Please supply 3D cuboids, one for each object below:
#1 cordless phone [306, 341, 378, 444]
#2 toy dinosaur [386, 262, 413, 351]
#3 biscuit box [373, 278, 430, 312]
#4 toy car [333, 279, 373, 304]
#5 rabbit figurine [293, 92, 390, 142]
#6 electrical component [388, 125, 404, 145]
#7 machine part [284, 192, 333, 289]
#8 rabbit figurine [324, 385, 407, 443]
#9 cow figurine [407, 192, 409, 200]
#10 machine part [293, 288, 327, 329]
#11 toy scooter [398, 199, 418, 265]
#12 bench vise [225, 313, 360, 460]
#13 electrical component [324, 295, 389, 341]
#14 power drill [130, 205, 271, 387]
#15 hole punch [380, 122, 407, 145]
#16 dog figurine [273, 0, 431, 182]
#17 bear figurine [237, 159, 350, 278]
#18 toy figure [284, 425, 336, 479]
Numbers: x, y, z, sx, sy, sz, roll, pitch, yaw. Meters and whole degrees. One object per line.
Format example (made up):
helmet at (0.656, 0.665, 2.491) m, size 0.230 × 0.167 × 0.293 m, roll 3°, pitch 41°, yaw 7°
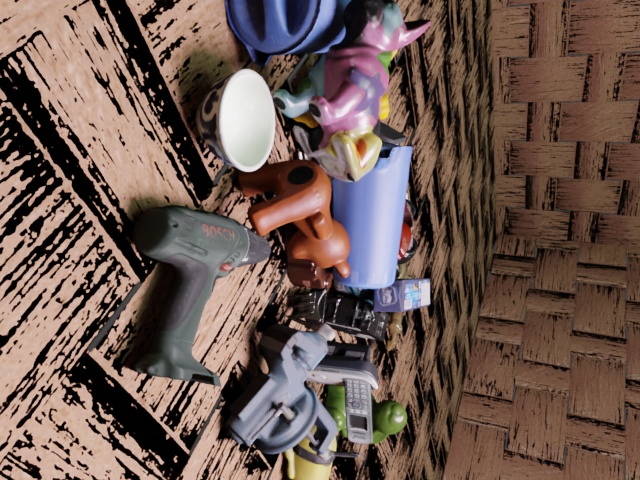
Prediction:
cordless phone at (0.035, 0.284, 0.984) m, size 0.089 × 0.147 × 0.184 m, roll -46°, pitch 136°, yaw -66°
toy dinosaur at (0.154, 0.052, 1.256) m, size 0.198 × 0.105 × 0.470 m, roll -52°, pitch 140°, yaw -59°
biscuit box at (0.164, 0.106, 1.059) m, size 0.202 × 0.063 × 0.059 m, roll 7°, pitch 81°, yaw -64°
toy car at (0.079, 0.081, 1.081) m, size 0.161 × 0.103 × 0.109 m, roll 28°, pitch 56°, yaw -60°
rabbit figurine at (0.027, -0.209, 0.844) m, size 0.173 × 0.162 × 0.121 m, roll -91°, pitch 168°, yaw -45°
electrical component at (0.123, -0.215, 1.170) m, size 0.119 × 0.048 × 0.074 m, roll 11°, pitch 81°, yaw -27°
machine part at (-0.002, -0.003, 0.948) m, size 0.179 × 0.056 × 0.179 m, roll 5°, pitch 90°, yaw -66°
rabbit figurine at (0.098, 0.367, 1.112) m, size 0.121 × 0.170 × 0.158 m, roll -67°, pitch 150°, yaw -31°
cow figurine at (0.196, -0.058, 1.357) m, size 0.098 × 0.068 × 0.167 m, roll -64°, pitch 150°, yaw -48°
machine part at (-0.013, 0.120, 0.966) m, size 0.138 × 0.039 × 0.084 m, roll 41°, pitch 63°, yaw -72°
toy scooter at (0.140, -0.045, 1.106) m, size 0.135 × 0.075 × 0.184 m, roll 39°, pitch 41°, yaw -27°
bench vise at (-0.032, 0.250, 0.842) m, size 0.224 × 0.129 × 0.240 m, roll -54°, pitch 125°, yaw -35°
electrical component at (0.071, 0.157, 1.072) m, size 0.134 × 0.115 × 0.058 m, roll 44°, pitch 61°, yaw -60°
power drill at (-0.137, 0.067, 0.645) m, size 0.231 × 0.086 × 0.207 m, roll 35°, pitch 68°, yaw -61°
hole punch at (0.093, -0.193, 1.064) m, size 0.142 × 0.116 × 0.092 m, roll -30°, pitch 154°, yaw -58°
dog figurine at (0.061, -0.209, 0.718) m, size 0.219 × 0.109 × 0.191 m, roll -46°, pitch 129°, yaw -16°
bear figurine at (-0.028, -0.021, 0.780) m, size 0.195 × 0.132 × 0.120 m, roll 77°, pitch -7°, yaw -50°
toy figure at (-0.017, 0.421, 0.973) m, size 0.082 × 0.089 × 0.180 m, roll 13°, pitch 81°, yaw -72°
